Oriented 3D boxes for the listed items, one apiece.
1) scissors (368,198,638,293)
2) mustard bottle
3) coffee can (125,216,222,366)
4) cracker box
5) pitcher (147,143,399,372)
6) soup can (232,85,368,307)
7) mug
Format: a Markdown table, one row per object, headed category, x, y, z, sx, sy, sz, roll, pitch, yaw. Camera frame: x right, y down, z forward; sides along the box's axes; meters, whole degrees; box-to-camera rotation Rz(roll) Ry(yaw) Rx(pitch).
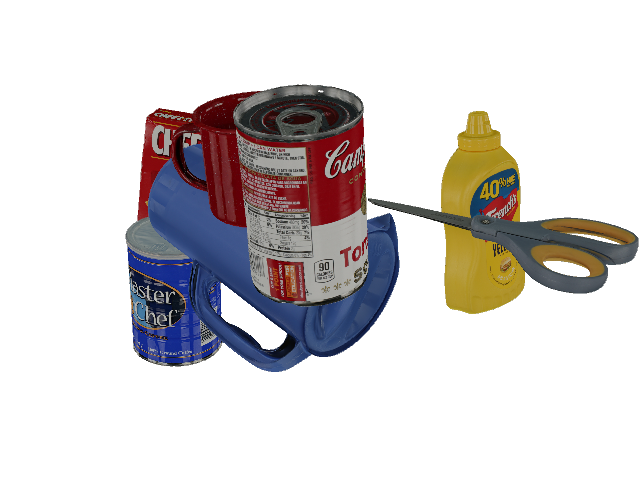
| category | x | y | z | sx | sy | sz | roll | pitch | yaw |
| --- | --- | --- | --- | --- | --- | --- | --- | --- | --- |
| scissors | 0.123 | 0.001 | 0.765 | 0.202 | 0.016 | 0.096 | 6 | 30 | 14 |
| mustard bottle | 0.158 | -0.031 | 1.045 | 0.096 | 0.191 | 0.058 | -21 | 23 | -39 |
| coffee can | -0.161 | 0.053 | 1.185 | 0.103 | 0.140 | 0.103 | 1 | 27 | -1 |
| cracker box | -0.187 | -0.078 | 1.611 | 0.164 | 0.214 | 0.072 | 10 | 20 | 6 |
| pitcher | -0.059 | 0.008 | 1.030 | 0.243 | 0.145 | 0.148 | 31 | 32 | 32 |
| soup can | -0.009 | -0.024 | 0.575 | 0.068 | 0.102 | 0.068 | -3 | 29 | 1 |
| mug | -0.060 | -0.062 | 0.819 | 0.117 | 0.081 | 0.093 | 3 | 27 | 14 |
